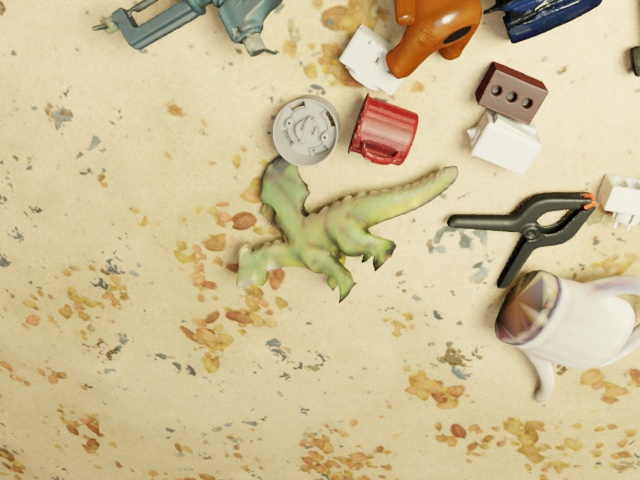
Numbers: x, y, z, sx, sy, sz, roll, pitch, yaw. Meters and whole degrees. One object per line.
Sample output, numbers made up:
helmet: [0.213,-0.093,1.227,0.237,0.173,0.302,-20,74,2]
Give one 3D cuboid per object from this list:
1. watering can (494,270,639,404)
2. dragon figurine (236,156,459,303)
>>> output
watering can: [0.393,0.167,0.857,0.224,0.106,0.340,20,131,-7]
dragon figurine: [0.003,-0.043,0.847,0.242,0.124,0.404,41,113,-2]
